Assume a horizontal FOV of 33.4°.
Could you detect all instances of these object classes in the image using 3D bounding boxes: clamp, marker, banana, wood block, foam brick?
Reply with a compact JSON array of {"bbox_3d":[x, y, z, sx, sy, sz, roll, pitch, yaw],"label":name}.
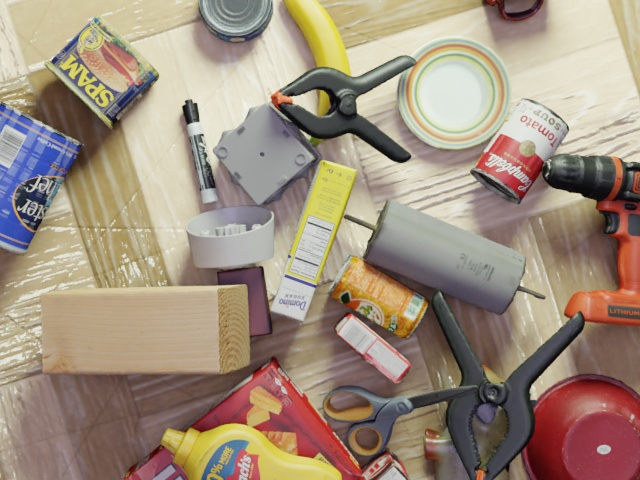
[{"bbox_3d":[0.197,0.159,1.140,0.165,0.036,0.210,1,81,17],"label":"clamp"},{"bbox_3d":[-0.138,-0.102,1.223,0.020,0.020,0.121,-13,90,-1],"label":"marker"},{"bbox_3d":[-0.001,-0.200,1.217,0.069,0.037,0.198,-7,90,-2],"label":"banana"},{"bbox_3d":[-0.188,0.097,1.155,0.206,0.090,0.091,-3,90,17],"label":"wood block"},{"bbox_3d":[-0.084,0.070,1.206,0.051,0.053,0.078,-9,88,-2],"label":"foam brick"},{"bbox_3d":[0.032,-0.140,1.183,0.171,0.039,0.120,-7,89,-15],"label":"clamp"}]

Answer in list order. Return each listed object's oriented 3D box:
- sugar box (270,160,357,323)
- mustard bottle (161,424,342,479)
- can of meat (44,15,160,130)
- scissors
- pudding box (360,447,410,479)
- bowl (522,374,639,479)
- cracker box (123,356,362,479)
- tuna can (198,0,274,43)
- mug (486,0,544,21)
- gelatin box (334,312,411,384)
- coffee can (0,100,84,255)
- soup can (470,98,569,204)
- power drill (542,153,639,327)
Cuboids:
[{"bbox_3d":[-0.008,0.002,1.188,0.048,0.093,0.176,17,90,-1],"label":"sugar box"},{"bbox_3d":[-0.080,0.250,1.129,0.191,0.058,0.096,27,93,0],"label":"mustard bottle"},{"bbox_3d":[-0.244,-0.190,1.203,0.102,0.057,0.084,44,86,-1],"label":"can of meat"},{"bbox_3d":[0.092,0.199,1.173,0.202,0.016,0.096,-3,111,35],"label":"scissors"},{"bbox_3d":[0.048,0.287,1.188,0.113,0.090,0.039,-44,91,-1],"label":"pudding box"},{"bbox_3d":[0.314,0.235,1.211,0.162,0.055,0.162,0,89,-2],"label":"bowl"},{"bbox_3d":[-0.085,0.261,1.194,0.213,0.072,0.164,-38,90,-1],"label":"cracker box"},{"bbox_3d":[-0.096,-0.271,1.218,0.086,0.034,0.086,0,90,-1],"label":"tuna can"},{"bbox_3d":[0.228,-0.305,1.204,0.081,0.093,0.117,-10,119,-6],"label":"mug"},{"bbox_3d":[0.058,0.121,1.198,0.089,0.073,0.030,40,89,-2],"label":"gelatin box"},{"bbox_3d":[-0.339,-0.068,1.176,0.103,0.103,0.140,28,89,-1],"label":"coffee can"},{"bbox_3d":[0.226,-0.101,1.206,0.068,0.068,0.102,35,88,-1],"label":"soup can"},{"bbox_3d":[0.325,0.000,1.198,0.184,0.057,0.188,7,92,-15],"label":"power drill"}]
